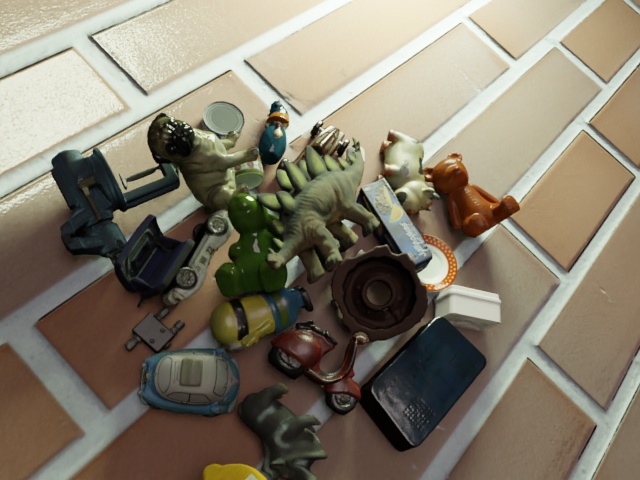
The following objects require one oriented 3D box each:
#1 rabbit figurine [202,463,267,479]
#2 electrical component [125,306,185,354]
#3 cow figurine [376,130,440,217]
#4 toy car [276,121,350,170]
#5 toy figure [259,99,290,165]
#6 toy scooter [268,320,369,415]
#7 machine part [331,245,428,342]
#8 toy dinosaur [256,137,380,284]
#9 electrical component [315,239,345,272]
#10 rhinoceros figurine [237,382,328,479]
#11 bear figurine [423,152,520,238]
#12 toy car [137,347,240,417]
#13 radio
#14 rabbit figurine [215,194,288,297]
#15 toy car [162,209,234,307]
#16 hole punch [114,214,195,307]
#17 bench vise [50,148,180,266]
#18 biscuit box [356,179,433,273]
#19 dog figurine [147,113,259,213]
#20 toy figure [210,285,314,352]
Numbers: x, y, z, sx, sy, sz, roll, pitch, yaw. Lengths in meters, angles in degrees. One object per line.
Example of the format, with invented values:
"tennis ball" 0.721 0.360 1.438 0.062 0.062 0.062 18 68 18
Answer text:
"rabbit figurine" -0.114 0.406 0.765 0.163 0.173 0.122 13 47 41
"electrical component" -0.276 0.157 0.897 0.063 0.021 0.094 41 59 4
"cow figurine" 0.190 -0.136 1.163 0.127 0.085 0.195 11 61 -6
"toy car" -0.010 -0.179 1.134 0.089 0.053 0.202 35 61 5
"toy figure" -0.094 -0.227 1.123 0.057 0.064 0.154 44 45 -42
"toy scooter" 0.010 0.200 0.932 0.184 0.075 0.135 36 72 -1
"machine part" 0.110 0.099 0.995 0.179 0.056 0.179 -1 82 6
"toy dinosaur" 0.011 -0.071 0.971 0.198 0.105 0.471 51 35 -4
"electrical component" -0.002 -0.003 1.051 0.119 0.047 0.075 34 58 1
"rhinoceros figurine" -0.054 0.321 0.860 0.112 0.073 0.190 -33 78 -30
"bear figurine" 0.317 -0.107 1.163 0.120 0.132 0.196 -26 81 -9
"toy car" -0.201 0.215 0.848 0.162 0.103 0.109 10 61 -16
"radio" 0.185 0.253 0.974 0.229 0.073 0.131 -38 80 -31
"rabbit figurine" -0.106 0.000 0.947 0.121 0.159 0.170 -8 96 20
"toy car" -0.214 0.031 0.947 0.056 0.073 0.202 37 57 -22
"hole punch" -0.285 0.031 0.896 0.092 0.116 0.142 34 60 -19
"bench vise" -0.343 -0.075 0.937 0.241 0.129 0.223 -28 79 -23
"biscuit box" 0.149 -0.024 1.088 0.059 0.062 0.203 -22 67 -18
"dog figurine" -0.226 -0.125 0.941 0.190 0.172 0.121 0 21 -45
"toy figure" -0.104 0.128 0.935 0.180 0.082 0.089 -25 78 -25
